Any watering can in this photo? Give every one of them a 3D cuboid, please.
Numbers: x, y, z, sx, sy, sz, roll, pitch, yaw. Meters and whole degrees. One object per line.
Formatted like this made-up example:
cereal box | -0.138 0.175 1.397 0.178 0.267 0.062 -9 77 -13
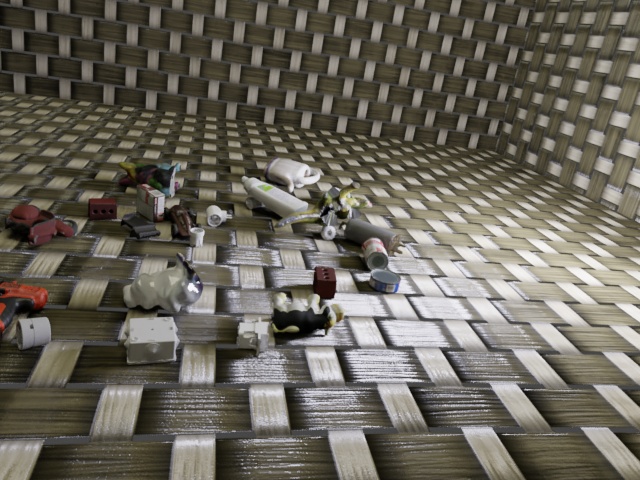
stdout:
watering can | -0.134 -0.267 2.125 0.225 0.102 0.352 15 21 16

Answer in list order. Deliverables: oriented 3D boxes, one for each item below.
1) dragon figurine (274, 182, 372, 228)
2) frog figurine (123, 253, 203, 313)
dragon figurine | 0.005 -0.086 1.706 0.413 0.123 0.240 -16 -5 -23
frog figurine | -0.348 0.115 1.149 0.160 0.120 0.139 -37 48 -13
